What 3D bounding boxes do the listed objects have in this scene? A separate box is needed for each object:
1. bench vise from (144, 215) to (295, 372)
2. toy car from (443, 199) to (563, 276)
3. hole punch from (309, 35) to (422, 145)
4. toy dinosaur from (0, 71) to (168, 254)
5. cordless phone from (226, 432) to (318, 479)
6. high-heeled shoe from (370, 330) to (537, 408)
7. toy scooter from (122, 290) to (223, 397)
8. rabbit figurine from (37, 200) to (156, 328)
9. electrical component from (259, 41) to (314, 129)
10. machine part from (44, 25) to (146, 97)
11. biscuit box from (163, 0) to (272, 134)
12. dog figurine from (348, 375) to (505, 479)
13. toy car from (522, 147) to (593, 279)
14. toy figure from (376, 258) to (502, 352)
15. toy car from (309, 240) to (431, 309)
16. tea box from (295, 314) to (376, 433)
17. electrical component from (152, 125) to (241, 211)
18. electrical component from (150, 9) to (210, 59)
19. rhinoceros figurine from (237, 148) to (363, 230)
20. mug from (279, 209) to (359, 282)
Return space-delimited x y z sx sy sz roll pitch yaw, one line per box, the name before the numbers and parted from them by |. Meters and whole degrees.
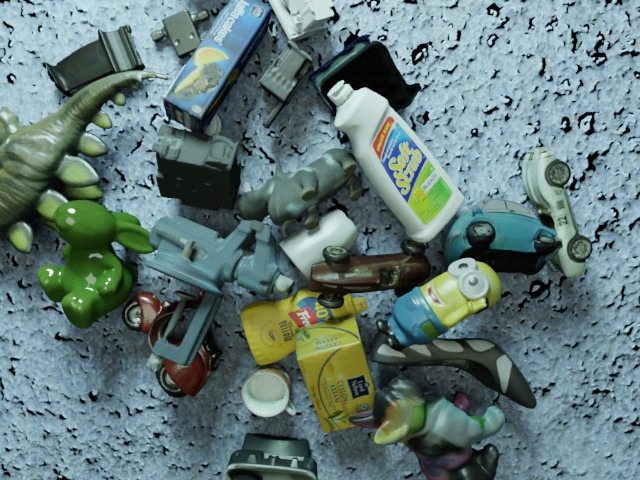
bench vise | -0.161 0.078 0.758 0.224 0.129 0.240 25 79 -3
toy car | 0.264 -0.011 0.790 0.162 0.109 0.103 2 60 7
hole punch | 0.057 -0.223 0.784 0.142 0.092 0.115 -37 124 3
toy dinosaur | -0.423 -0.109 0.792 0.198 0.105 0.471 43 106 -13
cordless phone | -0.076 0.374 0.811 0.147 0.184 0.088 7 94 0
high-heeled shoe | 0.201 0.204 0.823 0.249 0.086 0.145 43 77 12
toy scooter | -0.211 0.147 0.837 0.135 0.075 0.183 -30 92 3
rabbit figurine | -0.318 0.018 0.773 0.159 0.121 0.170 -21 134 -34
electrical component | -0.059 -0.223 0.783 0.048 0.075 0.119 38 99 -6
machine part | -0.333 -0.259 0.796 0.139 0.039 0.084 -21 94 3
biscuit box | -0.141 -0.249 0.752 0.059 0.063 0.202 28 75 -4
dog figurine | 0.152 0.296 0.798 0.219 0.109 0.191 5 95 -25
toy car | 0.349 -0.041 0.801 0.056 0.073 0.201 -20 97 3
toy figure | 0.171 0.093 0.771 0.180 0.089 0.082 -37 72 15
toy car | 0.079 0.051 0.792 0.202 0.053 0.089 -3 113 -29
tea box | 0.029 0.205 0.814 0.098 0.068 0.169 -16 121 4
electrical component | -0.174 -0.095 0.777 0.115 0.134 0.058 12 59 1
electrical component | -0.201 -0.303 0.798 0.094 0.021 0.063 -21 98 3
rhinoceros figurine | -0.029 -0.077 0.786 0.190 0.112 0.073 -28 140 -8
mug | -0.002 -0.002 0.817 0.107 0.080 0.110 -36 59 -3
